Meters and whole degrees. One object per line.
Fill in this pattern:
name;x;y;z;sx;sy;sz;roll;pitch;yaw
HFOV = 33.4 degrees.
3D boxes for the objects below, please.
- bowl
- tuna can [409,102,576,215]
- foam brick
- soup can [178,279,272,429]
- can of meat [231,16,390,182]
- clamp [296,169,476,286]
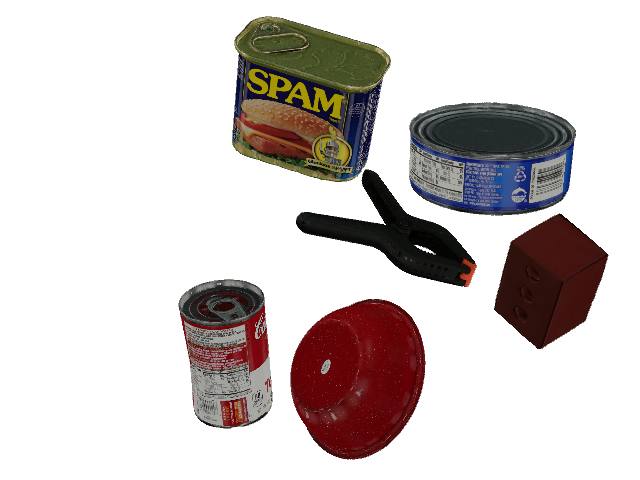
bowl;0.022;0.127;1.034;0.162;0.162;0.055;0;-18;46
tuna can;0.089;-0.044;0.562;0.086;0.034;0.086;0;25;0
foam brick;0.172;0.031;0.800;0.051;0.078;0.053;-25;51;-27
soup can;-0.075;0.092;0.862;0.068;0.102;0.068;-3;27;1
can of meat;-0.010;-0.095;0.732;0.102;0.084;0.057;19;42;11
clamp;0.085;-0.005;1.266;0.210;0.036;0.164;35;41;25
